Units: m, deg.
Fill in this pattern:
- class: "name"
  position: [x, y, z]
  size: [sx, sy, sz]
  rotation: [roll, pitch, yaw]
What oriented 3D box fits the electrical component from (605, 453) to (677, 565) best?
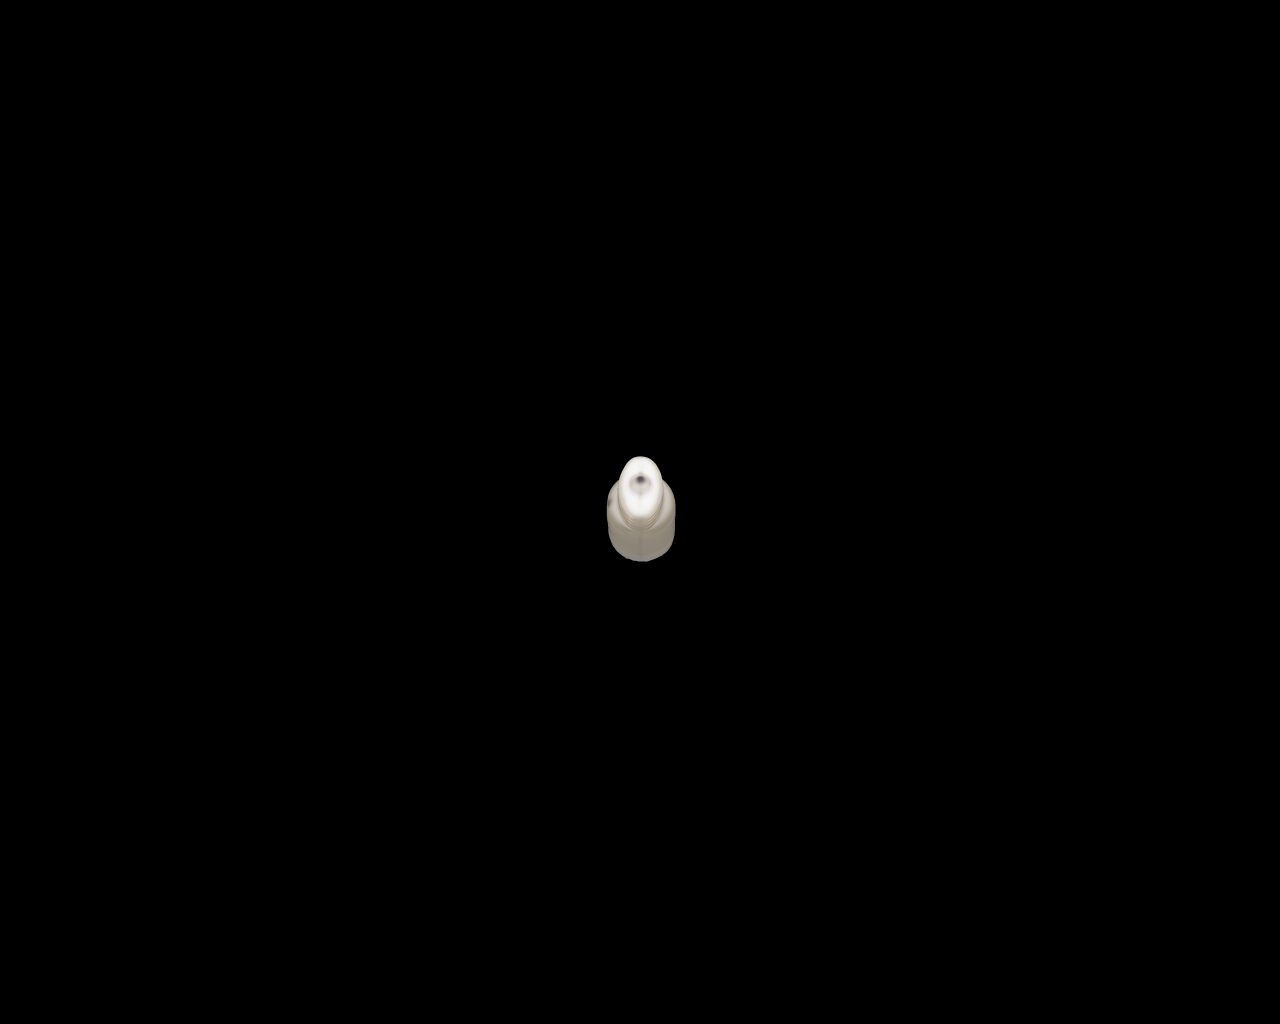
- class: "electrical component"
  position: [0.001, -0.003, 0.650]
  size: [0.043, 0.043, 0.080]
  rotation: [0, -25, 0]
